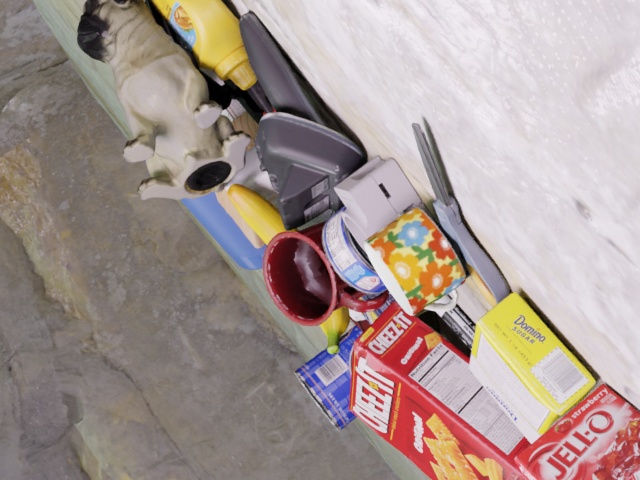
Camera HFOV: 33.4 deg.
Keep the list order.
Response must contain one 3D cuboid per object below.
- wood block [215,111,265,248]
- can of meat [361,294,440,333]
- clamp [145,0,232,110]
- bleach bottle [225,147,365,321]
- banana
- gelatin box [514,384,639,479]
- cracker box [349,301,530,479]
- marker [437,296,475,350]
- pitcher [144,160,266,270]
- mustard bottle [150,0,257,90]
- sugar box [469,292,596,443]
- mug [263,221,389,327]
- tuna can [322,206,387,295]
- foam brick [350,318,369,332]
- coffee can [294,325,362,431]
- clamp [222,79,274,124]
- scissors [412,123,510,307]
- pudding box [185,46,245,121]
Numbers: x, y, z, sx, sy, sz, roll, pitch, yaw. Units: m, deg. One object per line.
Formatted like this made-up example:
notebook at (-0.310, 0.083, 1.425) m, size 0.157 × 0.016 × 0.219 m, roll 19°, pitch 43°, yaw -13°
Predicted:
wood block at (-0.073, -0.072, 1.281) m, size 0.090 × 0.090 × 0.206 m, roll 51°, pitch 171°, yaw 11°
can of meat at (0.083, 0.080, 1.174) m, size 0.084 × 0.057 × 0.102 m, roll 50°, pitch 171°, yaw 30°
clamp at (-0.159, -0.202, 1.180) m, size 0.164 × 0.036 × 0.210 m, roll 63°, pitch 166°, yaw -4°
bleach bottle at (-0.008, 0.001, 1.181) m, size 0.250 × 0.102 × 0.068 m, roll 60°, pitch -177°, yaw -36°
banana at (-0.023, 0.022, 1.080) m, size 0.198 × 0.037 × 0.069 m, roll 55°, pitch -167°, yaw 6°
gelatin box at (0.194, 0.154, 0.752) m, size 0.073 × 0.089 × 0.030 m, roll 43°, pitch 168°, yaw 51°
cracker box at (0.128, 0.182, 1.063) m, size 0.214 × 0.072 × 0.164 m, roll 37°, pitch 153°, yaw 21°
marker at (0.151, 0.100, 1.006) m, size 0.121 × 0.020 × 0.020 m, roll 49°, pitch 171°, yaw 25°
pitcher at (-0.136, -0.076, 1.494) m, size 0.242 × 0.145 × 0.149 m, roll 55°, pitch -155°, yaw -35°
mustard bottle at (-0.126, -0.227, 1.040) m, size 0.191 × 0.058 × 0.096 m, roll 53°, pitch 165°, yaw 1°
sugar box at (0.168, 0.109, 0.869) m, size 0.093 × 0.048 × 0.176 m, roll 51°, pitch 175°, yaw 17°
mug at (0.015, 0.031, 1.009) m, size 0.117 × 0.081 × 0.093 m, roll 30°, pitch 125°, yaw 32°
tuna can at (0.045, 0.004, 0.971) m, size 0.034 × 0.086 × 0.086 m, roll -38°, pitch 89°, yaw 40°
foam brick at (0.047, 0.062, 1.311) m, size 0.053 × 0.051 × 0.078 m, roll 44°, pitch 168°, yaw 53°
coffee can at (0.050, 0.179, 1.465) m, size 0.103 × 0.140 × 0.103 m, roll 51°, pitch 172°, yaw 10°
clamp at (-0.081, -0.163, 1.124) m, size 0.172 × 0.039 × 0.120 m, roll 51°, pitch 172°, yaw 34°
scissors at (0.109, -0.008, 0.807) m, size 0.096 × 0.016 × 0.201 m, roll 49°, pitch 171°, yaw 25°
pudding box at (-0.121, -0.183, 1.263) m, size 0.113 × 0.039 × 0.090 m, roll 52°, pitch 170°, yaw -1°
